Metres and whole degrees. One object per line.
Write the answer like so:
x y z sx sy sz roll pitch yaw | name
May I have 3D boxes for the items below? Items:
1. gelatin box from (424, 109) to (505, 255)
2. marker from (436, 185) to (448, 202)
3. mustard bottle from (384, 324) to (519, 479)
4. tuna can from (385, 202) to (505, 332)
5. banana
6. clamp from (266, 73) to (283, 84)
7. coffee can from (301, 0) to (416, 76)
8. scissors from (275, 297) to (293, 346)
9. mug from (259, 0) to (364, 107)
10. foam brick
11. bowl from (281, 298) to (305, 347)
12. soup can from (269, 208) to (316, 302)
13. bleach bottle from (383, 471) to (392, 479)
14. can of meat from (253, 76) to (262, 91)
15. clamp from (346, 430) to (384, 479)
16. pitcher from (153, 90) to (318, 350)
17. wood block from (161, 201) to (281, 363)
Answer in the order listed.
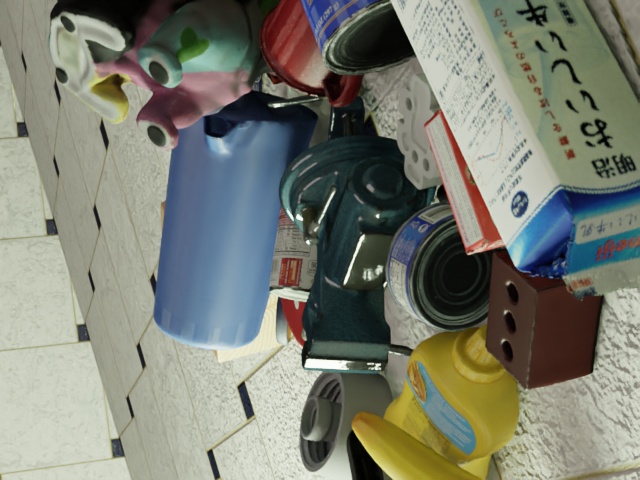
0.113 -0.042 0.653 0.030 0.073 0.089 136 118 -67 | gelatin box
0.114 -0.033 0.735 0.121 0.020 0.020 -179 77 -69 | marker
0.103 0.123 0.804 0.096 0.058 0.192 53 151 28 | mustard bottle
0.090 0.019 0.735 0.034 0.086 0.086 -148 48 -60 | tuna can
0.110 0.181 0.768 0.198 0.037 0.069 20 134 30 | banana
-0.064 -0.233 1.047 0.120 0.039 0.171 172 83 -78 | clamp
0.027 -0.200 0.737 0.103 0.102 0.140 125 128 -64 | coffee can
-0.032 0.022 1.103 0.096 0.016 0.202 -73 -16 -57 | scissors
0.010 -0.160 0.822 0.082 0.093 0.117 130 135 -59 | mug
0.140 0.045 0.669 0.053 0.051 0.078 -132 34 -53 | foam brick
0.002 0.056 1.033 0.162 0.055 0.162 167 90 -70 | bowl
-0.006 0.001 0.950 0.069 0.068 0.102 159 121 -70 | soup can
0.075 0.263 0.965 0.251 0.068 0.102 -141 45 -62 | bleach bottle
-0.098 -0.176 1.148 0.084 0.057 0.102 93 155 -43 | can of meat
0.054 0.269 0.870 0.165 0.036 0.210 -122 30 -56 | clamp
-0.086 -0.025 1.037 0.145 0.149 0.243 37 121 51 | pitcher
-0.117 0.037 1.280 0.206 0.090 0.090 -124 29 -44 | wood block
